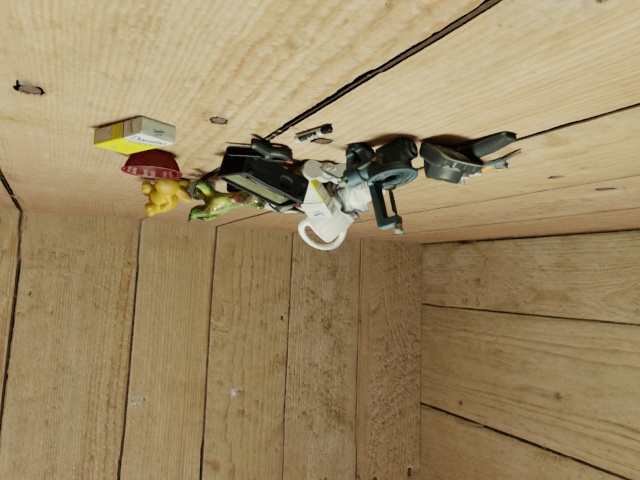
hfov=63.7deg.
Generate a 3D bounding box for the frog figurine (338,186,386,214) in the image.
[{"bbox_3d":[0.137,-0.163,1.610,0.137,0.126,0.156,14,133,-28],"label":"frog figurine"}]

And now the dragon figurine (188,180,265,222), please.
[{"bbox_3d":[-0.301,-0.109,1.680,0.243,0.123,0.408,5,175,-14],"label":"dragon figurine"}]

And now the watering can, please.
[{"bbox_3d":[0.006,-0.094,1.862,0.342,0.224,0.106,45,-174,-41],"label":"watering can"}]
